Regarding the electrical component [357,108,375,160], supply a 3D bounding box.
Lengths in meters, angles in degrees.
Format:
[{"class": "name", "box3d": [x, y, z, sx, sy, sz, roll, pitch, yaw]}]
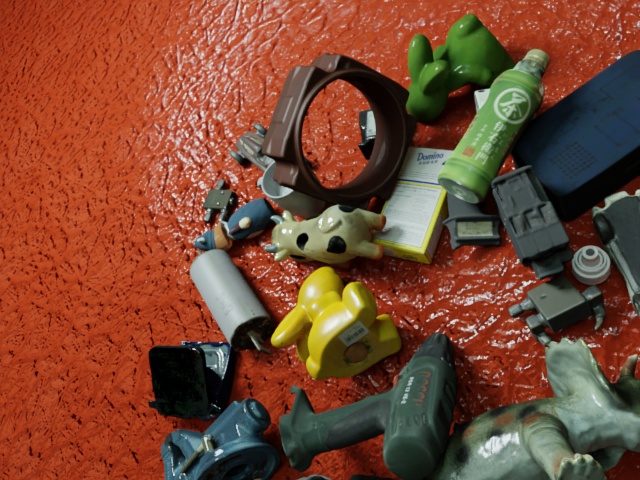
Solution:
[{"class": "electrical component", "box3d": [0.105, -0.203, 0.922, 0.075, 0.047, 0.119, -11, 59, 22]}]

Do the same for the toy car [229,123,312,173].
[{"class": "toy car", "box3d": [-0.099, -0.154, 1.004, 0.089, 0.053, 0.202, -49, 54, 1]}]

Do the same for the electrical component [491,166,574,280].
[{"class": "electrical component", "box3d": [0.269, -0.017, 0.682, 0.058, 0.115, 0.134, -24, 74, 17]}]

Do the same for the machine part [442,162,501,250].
[{"class": "machine part", "box3d": [0.213, -0.056, 0.767, 0.084, 0.039, 0.139, -6, 77, -2]}]

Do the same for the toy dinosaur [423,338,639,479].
[{"class": "toy dinosaur", "box3d": [0.184, 0.240, 0.554, 0.405, 0.131, 0.192, -37, 9, 22]}]

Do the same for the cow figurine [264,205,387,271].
[{"class": "cow figurine", "box3d": [-0.002, -0.002, 0.815, 0.195, 0.127, 0.085, -20, 53, 60]}]

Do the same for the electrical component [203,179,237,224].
[{"class": "electrical component", "box3d": [-0.189, -0.074, 1.024, 0.063, 0.021, 0.094, 3, 65, 29]}]

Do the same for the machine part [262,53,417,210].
[{"class": "machine part", "box3d": [0.032, -0.154, 0.793, 0.087, 0.201, 0.201, 25, 96, 59]}]

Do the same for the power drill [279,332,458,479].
[{"class": "power drill", "box3d": [0.065, 0.199, 0.650, 0.207, 0.085, 0.232, -12, 17, 15]}]

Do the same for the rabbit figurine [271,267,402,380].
[{"class": "rabbit figurine", "box3d": [0.016, 0.115, 0.776, 0.162, 0.121, 0.173, -43, 38, 13]}]

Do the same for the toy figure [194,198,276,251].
[{"class": "toy figure", "box3d": [-0.152, -0.019, 0.950, 0.154, 0.064, 0.058, -31, 69, 9]}]

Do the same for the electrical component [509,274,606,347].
[{"class": "electrical component", "box3d": [0.298, 0.089, 0.666, 0.102, 0.045, 0.078, -33, 25, 5]}]

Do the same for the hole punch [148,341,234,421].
[{"class": "hole punch", "box3d": [-0.197, 0.214, 0.844, 0.142, 0.092, 0.115, -4, 91, 23]}]

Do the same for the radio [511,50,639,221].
[{"class": "radio", "box3d": [0.384, -0.144, 0.729, 0.229, 0.073, 0.131, -35, 53, 5]}]

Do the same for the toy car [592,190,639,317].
[{"class": "toy car", "box3d": [0.394, 0.027, 0.641, 0.073, 0.056, 0.202, -24, 54, 22]}]

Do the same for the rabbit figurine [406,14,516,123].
[{"class": "rabbit figurine", "box3d": [0.205, -0.257, 0.852, 0.170, 0.159, 0.121, -45, 61, 19]}]

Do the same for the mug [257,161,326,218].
[{"class": "mug", "box3d": [-0.045, -0.078, 0.898, 0.110, 0.107, 0.081, -4, 61, 32]}]

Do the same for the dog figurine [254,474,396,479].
[{"class": "dog figurine", "box3d": [-0.004, 0.315, 0.593, 0.192, 0.219, 0.108, -9, 64, 24]}]

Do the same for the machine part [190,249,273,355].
[{"class": "machine part", "box3d": [-0.147, 0.094, 0.875, 0.079, 0.079, 0.243, -41, 52, 2]}]

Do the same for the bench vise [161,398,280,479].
[{"class": "bench vise", "box3d": [-0.133, 0.338, 0.710, 0.223, 0.128, 0.241, -39, 46, 3]}]
